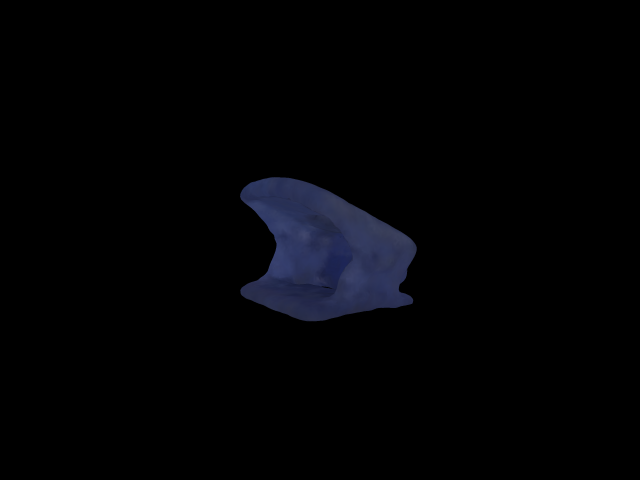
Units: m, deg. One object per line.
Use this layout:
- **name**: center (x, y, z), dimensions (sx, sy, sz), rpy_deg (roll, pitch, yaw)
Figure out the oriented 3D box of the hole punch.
- **hole punch**: center (0.004, 0.001, 0.400), dimensions (0.101, 0.091, 0.108), rpy_deg (-5, 9, -36)
